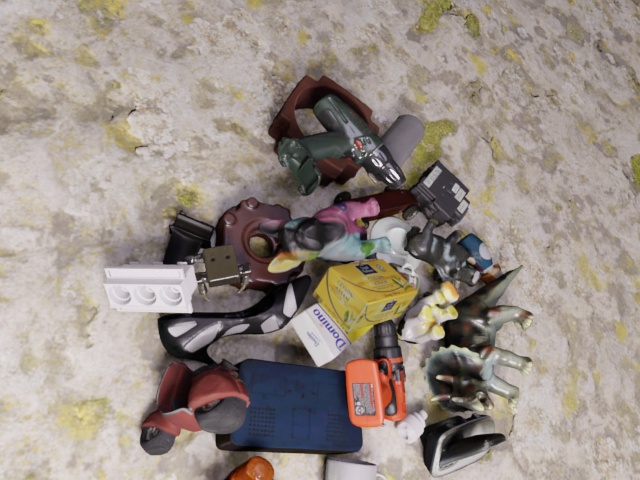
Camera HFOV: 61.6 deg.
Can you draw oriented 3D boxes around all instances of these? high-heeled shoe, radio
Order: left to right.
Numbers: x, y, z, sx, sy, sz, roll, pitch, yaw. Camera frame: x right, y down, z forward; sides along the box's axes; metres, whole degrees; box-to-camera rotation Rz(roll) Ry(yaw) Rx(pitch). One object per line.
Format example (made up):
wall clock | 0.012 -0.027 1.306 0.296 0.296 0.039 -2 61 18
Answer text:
high-heeled shoe | -0.137 0.106 0.873 0.249 0.086 0.145 -45 112 -17
radio | -0.045 0.270 0.863 0.229 0.073 0.131 14 61 -27

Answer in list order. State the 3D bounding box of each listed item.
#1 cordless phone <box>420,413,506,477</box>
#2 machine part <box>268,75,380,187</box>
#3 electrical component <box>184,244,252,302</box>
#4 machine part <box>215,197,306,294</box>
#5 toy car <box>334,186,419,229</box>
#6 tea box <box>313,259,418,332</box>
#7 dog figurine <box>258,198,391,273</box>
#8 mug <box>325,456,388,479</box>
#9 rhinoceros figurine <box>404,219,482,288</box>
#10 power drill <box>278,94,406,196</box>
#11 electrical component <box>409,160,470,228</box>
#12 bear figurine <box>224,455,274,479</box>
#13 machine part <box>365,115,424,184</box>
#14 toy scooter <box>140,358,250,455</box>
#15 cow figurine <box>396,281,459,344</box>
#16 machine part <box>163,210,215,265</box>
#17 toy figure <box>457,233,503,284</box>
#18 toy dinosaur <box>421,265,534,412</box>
cordless phone | 0.273 0.345 0.934 0.146 0.184 0.089 -6 66 -30
machine part | 0.009 -0.226 1.121 0.201 0.087 0.201 33 55 -11
electrical component | -0.163 0.052 0.878 0.102 0.045 0.078 -16 62 -14
machine part | -0.106 0.010 0.969 0.179 0.056 0.179 11 64 -24
toy car | 0.119 -0.067 1.124 0.202 0.053 0.089 -14 55 -33
tea box | 0.082 0.092 0.934 0.098 0.068 0.169 44 28 26
dog figurine | -0.002 -0.003 0.940 0.219 0.191 0.108 -10 86 -21
mug | 0.054 0.409 0.858 0.109 0.081 0.107 19 72 -24
rhinoceros figurine | 0.263 0.034 1.126 0.190 0.073 0.112 29 56 -24
power drill | 0.038 -0.159 1.006 0.207 0.086 0.232 -33 84 -31
electrical component | 0.274 -0.096 1.216 0.134 0.058 0.115 46 57 -2
bear figurine | -0.065 0.414 0.762 0.196 0.132 0.120 41 59 2
machine part | 0.166 -0.206 1.196 0.079 0.079 0.243 43 54 -4
toy scooter | -0.182 0.223 0.784 0.075 0.184 0.135 51 22 -39
cow figurine | 0.214 0.144 1.061 0.068 0.098 0.167 56 39 -1
machine part | -0.231 0.019 0.910 0.084 0.039 0.139 30 55 -18
toy figure | 0.364 0.058 1.193 0.064 0.058 0.154 -35 88 -14
toy dinosaur | 0.313 0.190 1.068 0.192 0.131 0.405 14 45 6
